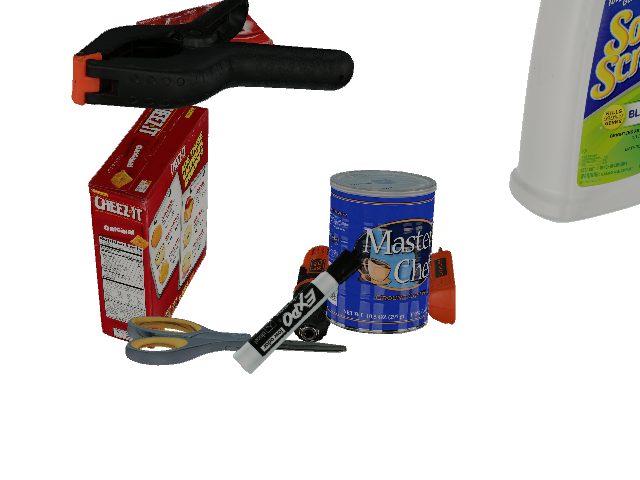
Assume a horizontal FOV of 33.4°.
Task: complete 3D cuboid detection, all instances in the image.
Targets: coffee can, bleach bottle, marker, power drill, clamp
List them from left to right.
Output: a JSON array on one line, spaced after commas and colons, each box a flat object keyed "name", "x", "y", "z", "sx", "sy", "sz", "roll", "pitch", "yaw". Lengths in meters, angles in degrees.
[{"name": "clamp", "x": -0.078, "y": -0.116, "z": 0.652, "sx": 0.171, "sy": 0.039, "sz": 0.120, "roll": -10, "pitch": 30, "yaw": -32}, {"name": "marker", "x": -0.015, "y": 0.050, "z": 0.786, "sx": 0.121, "sy": 0.020, "sz": 0.020, "roll": -43, "pitch": 10, "yaw": -10}, {"name": "power drill", "x": 0.062, "y": 0.061, "z": 1.239, "sx": 0.187, "sy": 0.057, "sz": 0.184, "roll": 1, "pitch": 28, "yaw": 5}, {"name": "coffee can", "x": 0.058, "y": 0.009, "z": 1.042, "sx": 0.103, "sy": 0.140, "sz": 0.103, "roll": 2, "pitch": 14, "yaw": -1}, {"name": "bleach bottle", "x": 0.173, "y": -0.140, "z": 0.651, "sx": 0.102, "sy": 0.251, "sz": 0.068, "roll": -14, "pitch": 31, "yaw": -19}]

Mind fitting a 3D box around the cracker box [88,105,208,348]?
[{"name": "cracker box", "x": -0.179, "y": -0.019, "z": 1.137, "sx": 0.072, "sy": 0.214, "sz": 0.164, "roll": 14, "pitch": 43, "yaw": 10}]

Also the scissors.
[{"name": "scissors", "x": -0.085, "y": 0.097, "z": 0.954, "sx": 0.202, "sy": 0.016, "sz": 0.096, "roll": 8, "pitch": 18, "yaw": 14}]

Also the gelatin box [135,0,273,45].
[{"name": "gelatin box", "x": -0.091, "y": -0.155, "z": 0.842, "sx": 0.089, "sy": 0.030, "sz": 0.073, "roll": -18, "pitch": 45, "yaw": -20}]
